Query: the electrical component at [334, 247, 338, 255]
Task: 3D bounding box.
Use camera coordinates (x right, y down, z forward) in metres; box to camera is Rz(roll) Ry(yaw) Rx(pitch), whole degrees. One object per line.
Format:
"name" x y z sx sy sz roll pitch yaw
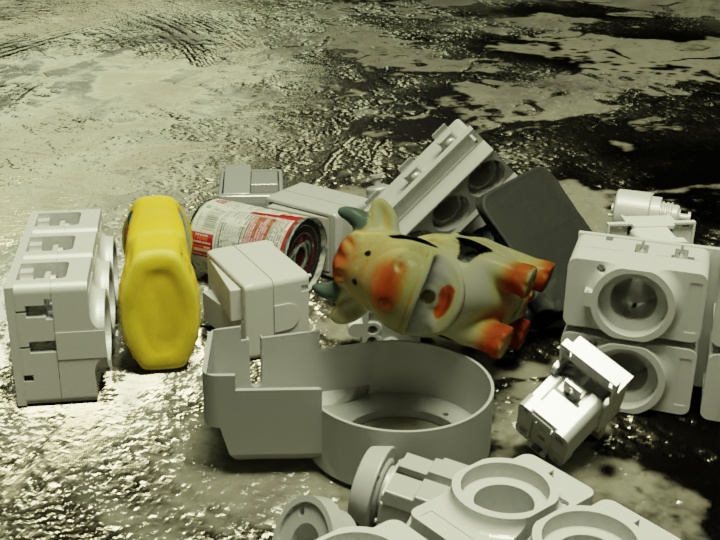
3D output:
"electrical component" 0.000 0.000 0.898 0.045 0.045 0.055 0 23 -2

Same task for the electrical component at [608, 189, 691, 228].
"electrical component" 0.280 -0.055 1.043 0.078 0.040 0.040 9 24 18

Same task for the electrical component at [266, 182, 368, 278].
"electrical component" -0.034 -0.034 0.955 0.096 0.061 0.061 16 27 32

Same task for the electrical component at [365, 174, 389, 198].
"electrical component" 0.020 -0.048 0.979 0.040 0.078 0.040 -8 11 2

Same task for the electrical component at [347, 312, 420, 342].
"electrical component" 0.021 0.030 0.828 0.066 0.048 0.055 -1 31 -6

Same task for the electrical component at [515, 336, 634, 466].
"electrical component" 0.131 0.084 0.670 0.042 0.081 0.064 38 67 24

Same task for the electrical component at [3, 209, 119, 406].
"electrical component" -0.212 0.022 0.782 0.062 0.089 0.150 -3 23 -8

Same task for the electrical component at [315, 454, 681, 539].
"electrical component" 0.053 0.157 0.509 0.186 0.060 0.105 -17 29 -36

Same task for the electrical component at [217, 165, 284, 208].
"electrical component" -0.102 -0.060 1.015 0.062 0.061 0.096 -1 23 -4

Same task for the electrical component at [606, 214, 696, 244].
"electrical component" 0.261 -0.019 0.955 0.081 0.042 0.063 -2 24 -4

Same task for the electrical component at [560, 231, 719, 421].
"electrical component" 0.233 0.044 0.724 0.186 0.105 0.060 8 24 17

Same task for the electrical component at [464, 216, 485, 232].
"electrical component" 0.088 -0.044 0.993 0.062 0.061 0.096 8 17 22

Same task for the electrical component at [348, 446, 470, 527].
"electrical component" 0.026 0.127 0.601 0.055 0.048 0.066 16 26 15

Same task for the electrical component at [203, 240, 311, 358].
"electrical component" -0.084 0.019 0.828 0.061 0.061 0.096 -11 26 -26

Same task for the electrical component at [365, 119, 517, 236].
"electrical component" 0.063 -0.063 0.909 0.079 0.121 0.063 38 11 -44
